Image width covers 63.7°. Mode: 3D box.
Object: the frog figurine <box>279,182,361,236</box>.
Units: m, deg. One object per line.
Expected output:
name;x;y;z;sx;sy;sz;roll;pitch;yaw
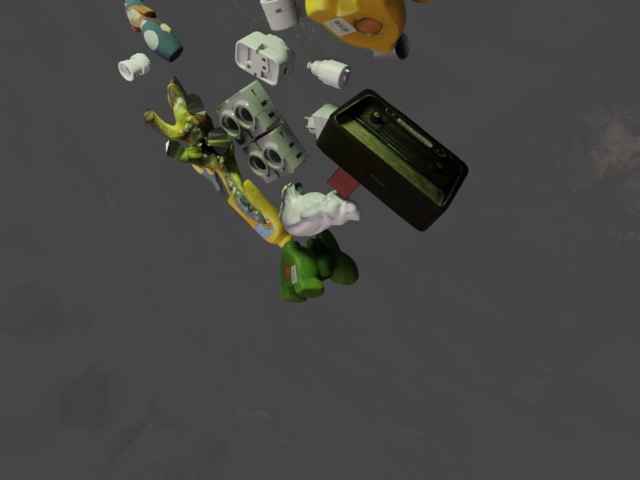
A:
frog figurine;0.003;-0.053;1.045;0.160;0.123;0.136;21;172;14

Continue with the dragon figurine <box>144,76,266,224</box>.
dragon figurine;-0.216;-0.185;1.080;0.412;0.122;0.242;54;-172;7
